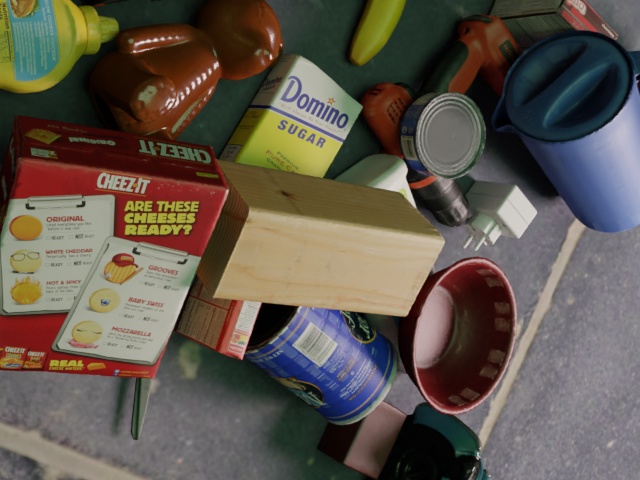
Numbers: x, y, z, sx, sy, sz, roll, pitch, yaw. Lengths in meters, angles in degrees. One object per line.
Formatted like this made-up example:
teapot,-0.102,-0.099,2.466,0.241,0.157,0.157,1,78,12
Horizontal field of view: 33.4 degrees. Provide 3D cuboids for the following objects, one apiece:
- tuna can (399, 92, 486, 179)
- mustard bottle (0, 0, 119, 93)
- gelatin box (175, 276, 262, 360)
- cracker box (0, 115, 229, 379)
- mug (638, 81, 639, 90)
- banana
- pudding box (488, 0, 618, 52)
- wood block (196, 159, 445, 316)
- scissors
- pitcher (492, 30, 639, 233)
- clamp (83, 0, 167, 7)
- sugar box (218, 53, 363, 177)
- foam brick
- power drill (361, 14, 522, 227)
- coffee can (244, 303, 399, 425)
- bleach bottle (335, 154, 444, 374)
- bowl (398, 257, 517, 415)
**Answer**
tuna can,0.121,-0.105,1.064,0.086,0.034,0.086,-5,101,-29
mustard bottle,-0.256,-0.167,0.868,0.191,0.058,0.096,-10,98,-30
gelatin box,-0.091,0.064,0.989,0.030,0.089,0.073,22,85,-34
cracker box,-0.188,0.013,0.869,0.164,0.072,0.214,7,125,-26
mug,0.404,-0.158,1.275,0.081,0.093,0.117,-62,153,-15
banana,0.060,-0.274,1.067,0.069,0.037,0.198,-3,98,-10
pudding box,0.246,-0.228,1.142,0.090,0.114,0.039,35,74,-32
wood block,-0.006,0.000,0.946,0.205,0.091,0.090,8,118,-34
scissors,-0.172,0.078,0.985,0.096,0.016,0.202,24,84,-31
pitcher,0.303,-0.108,1.145,0.145,0.149,0.242,-58,143,-9
clamp,-0.122,-0.221,0.897,0.120,0.172,0.039,-17,107,-56
sugar box,-0.039,-0.082,1.026,0.093,0.048,0.176,35,80,-32
foam brick,0.044,0.201,1.117,0.051,0.053,0.078,30,82,-32
power drill,0.147,-0.131,1.128,0.187,0.057,0.184,-48,121,-18
coffee can,-0.006,0.102,1.041,0.140,0.103,0.102,41,76,-30
bleach bottle,0.083,0.042,1.113,0.102,0.068,0.251,-37,117,-23
bowl,0.130,0.093,1.084,0.161,0.055,0.162,-9,104,-42
